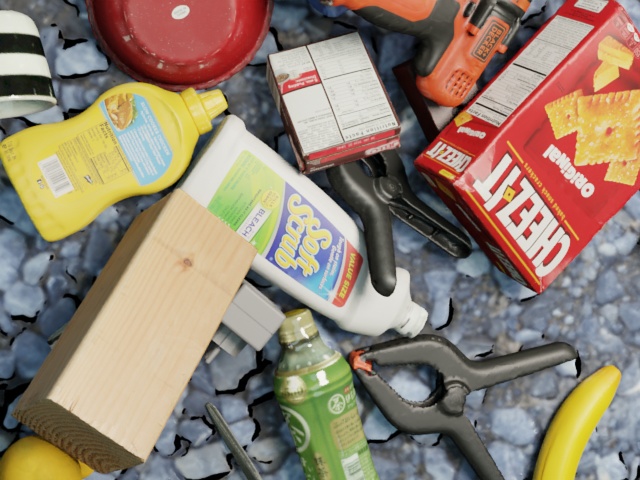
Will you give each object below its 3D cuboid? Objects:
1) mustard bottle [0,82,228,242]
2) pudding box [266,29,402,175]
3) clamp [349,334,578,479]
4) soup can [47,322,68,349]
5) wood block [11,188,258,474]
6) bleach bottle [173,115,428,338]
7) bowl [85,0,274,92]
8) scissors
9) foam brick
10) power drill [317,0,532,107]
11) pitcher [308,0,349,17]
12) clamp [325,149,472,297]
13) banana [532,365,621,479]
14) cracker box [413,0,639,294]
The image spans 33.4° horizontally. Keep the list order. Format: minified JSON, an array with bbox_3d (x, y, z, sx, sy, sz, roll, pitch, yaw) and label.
[{"bbox_3d":[-0.168,-0.080,0.914,0.191,0.058,0.096,-27,93,-6],"label":"mustard bottle"},{"bbox_3d":[0.010,-0.120,0.925,0.090,0.039,0.113,-16,66,-8],"label":"pudding box"},{"bbox_3d":[0.130,0.136,0.990,0.210,0.036,0.164,28,90,-10],"label":"clamp"},{"bbox_3d":[-0.179,0.108,0.923,0.068,0.068,0.102,-36,98,-5],"label":"soup can"},{"bbox_3d":[-0.145,0.073,0.858,0.090,0.090,0.206,39,56,-18],"label":"wood block"},{"bbox_3d":[-0.006,0.001,0.946,0.250,0.068,0.102,35,90,-12],"label":"bleach bottle"},{"bbox_3d":[-0.117,-0.198,0.894,0.162,0.055,0.162,-2,112,-6],"label":"bowl"},{"bbox_3d":[-0.035,0.234,0.954,0.016,0.096,0.202,-30,103,-42],"label":"scissors"},{"bbox_3d":[0.109,-0.133,0.958,0.053,0.051,0.078,-29,98,-7],"label":"foam brick"},{"bbox_3d":[0.092,-0.216,0.851,0.187,0.057,0.184,24,104,-32],"label":"power drill"},{"bbox_3d":[0.072,-0.305,0.896,0.243,0.145,0.149,-36,100,-2],"label":"pitcher"},{"bbox_3d":[0.051,-0.031,0.936,0.171,0.039,0.120,51,43,6],"label":"clamp"},{"bbox_3d":[0.238,0.213,1.016,0.069,0.037,0.198,8,95,-27],"label":"banana"},{"bbox_3d":[0.211,-0.083,0.941,0.213,0.072,0.164,-47,124,-4],"label":"cracker box"}]
